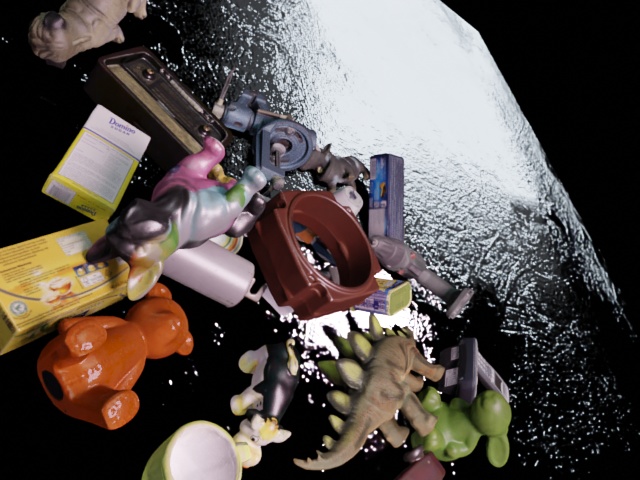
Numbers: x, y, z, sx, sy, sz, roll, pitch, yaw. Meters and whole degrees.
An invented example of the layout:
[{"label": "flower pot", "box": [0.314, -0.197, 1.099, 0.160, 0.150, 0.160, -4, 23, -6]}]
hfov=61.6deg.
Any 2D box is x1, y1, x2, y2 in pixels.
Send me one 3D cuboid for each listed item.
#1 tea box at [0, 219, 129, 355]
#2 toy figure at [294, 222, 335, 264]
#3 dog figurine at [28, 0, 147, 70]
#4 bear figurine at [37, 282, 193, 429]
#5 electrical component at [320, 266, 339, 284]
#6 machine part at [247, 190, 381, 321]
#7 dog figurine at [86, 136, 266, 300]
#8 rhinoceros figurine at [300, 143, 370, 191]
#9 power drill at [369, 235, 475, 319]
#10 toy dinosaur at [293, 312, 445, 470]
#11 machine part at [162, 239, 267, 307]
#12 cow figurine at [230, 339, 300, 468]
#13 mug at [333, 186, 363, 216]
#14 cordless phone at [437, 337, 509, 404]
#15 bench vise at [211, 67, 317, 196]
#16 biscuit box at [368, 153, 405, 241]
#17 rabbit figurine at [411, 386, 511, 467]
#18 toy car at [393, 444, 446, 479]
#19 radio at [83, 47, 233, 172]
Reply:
[{"label": "tea box", "box": [-0.310, 0.048, 0.631, 0.098, 0.068, 0.169, 56, 37, 6]}, {"label": "toy figure", "box": [-0.001, -0.004, 1.026, 0.154, 0.064, 0.058, 33, 72, -9]}, {"label": "dog figurine", "box": [-0.365, -0.368, 0.852, 0.121, 0.172, 0.191, 29, 33, -12]}, {"label": "bear figurine", "box": [-0.214, 0.122, 0.628, 0.196, 0.132, 0.120, -26, 97, -49]}, {"label": "electrical component", "box": [0.033, 0.083, 1.023, 0.094, 0.021, 0.063, 9, 54, -45]}, {"label": "machine part", "box": [-0.004, 0.019, 0.875, 0.201, 0.087, 0.201, -5, 66, -50]}, {"label": "dog figurine", "box": [-0.179, -0.018, 0.683, 0.108, 0.191, 0.219, 41, 69, 9]}, {"label": "rhinoceros figurine", "box": [0.033, -0.163, 1.193, 0.190, 0.073, 0.112, 0, 61, -49]}, {"label": "power drill", "box": [0.206, 0.074, 1.101, 0.207, 0.086, 0.232, 32, 3, 25]}, {"label": "toy dinosaur", "box": [0.092, 0.244, 0.887, 0.198, 0.105, 0.471, 43, 26, 0]}, {"label": "machine part", "box": [-0.184, 0.030, 0.781, 0.243, 0.079, 0.079, 33, 40, -27]}, {"label": "cow figurine", "box": [-0.068, 0.218, 0.730, 0.068, 0.098, 0.167, 39, 37, -29]}, {"label": "mug", "box": [0.038, -0.049, 1.071, 0.109, 0.107, 0.081, 54, 37, 6]}, {"label": "cordless phone", "box": [0.334, 0.308, 1.116, 0.184, 0.089, 0.147, 44, 35, -18]}, {"label": "bench vise", "box": [-0.104, -0.188, 1.028, 0.223, 0.129, 0.241, 25, 39, -29]}, {"label": "biscuit box", "box": [0.149, -0.089, 1.198, 0.063, 0.059, 0.202, 7, 83, -44]}, {"label": "rabbit figurine", "box": [0.266, 0.329, 0.941, 0.159, 0.170, 0.121, 42, 37, -13]}, {"label": "toy car", "box": [0.129, 0.396, 0.833, 0.202, 0.053, 0.089, -17, 63, -49]}, {"label": "radio", "box": [-0.263, -0.210, 0.903, 0.229, 0.073, 0.131, 46, 36, -9]}]
